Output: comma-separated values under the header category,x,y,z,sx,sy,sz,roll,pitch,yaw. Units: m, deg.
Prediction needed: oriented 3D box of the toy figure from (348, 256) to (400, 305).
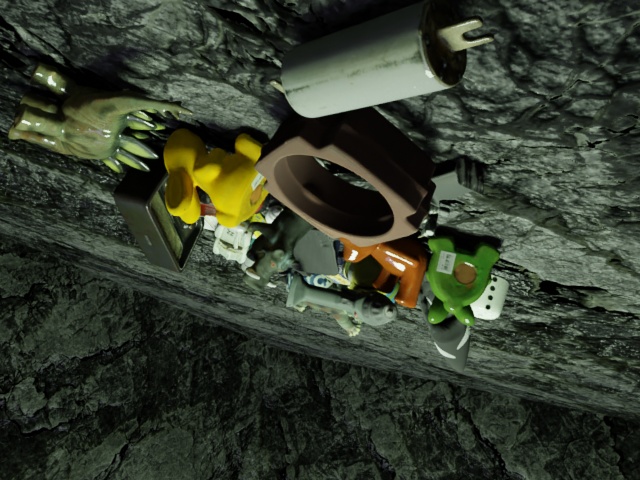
category,x,y,z,sx,sy,sz,roll,pitch,yaw
toy figure,0.133,0.091,1.205,0.089,0.082,0.180,-10,145,34

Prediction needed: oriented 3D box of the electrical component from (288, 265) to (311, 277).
category,x,y,z,sx,sy,sz,roll,pitch,yaw
electrical component,-0.043,0.031,1.187,0.048,0.075,0.119,11,165,16

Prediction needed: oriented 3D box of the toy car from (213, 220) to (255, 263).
category,x,y,z,sx,sy,sz,roll,pitch,yaw
toy car,-0.176,0.000,1.091,0.073,0.056,0.201,22,156,-5

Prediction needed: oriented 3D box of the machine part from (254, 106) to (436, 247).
category,x,y,z,sx,sy,sz,roll,pitch,yaw
machine part,0.033,-0.084,0.699,0.201,0.087,0.201,34,157,-19

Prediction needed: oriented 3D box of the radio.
category,x,y,z,sx,sy,sz,roll,pitch,yaw
radio,-0.291,-0.052,1.004,0.073,0.131,0.229,14,148,11

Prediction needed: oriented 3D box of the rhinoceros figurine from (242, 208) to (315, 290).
category,x,y,z,sx,sy,sz,roll,pitch,yaw
rhinoceros figurine,-0.069,0.003,0.957,0.112,0.190,0.073,38,178,36

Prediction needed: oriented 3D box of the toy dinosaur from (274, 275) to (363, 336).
category,x,y,z,sx,sy,sz,roll,pitch,yaw
toy dinosaur,0.000,0.136,1.417,0.405,0.131,0.192,12,150,27

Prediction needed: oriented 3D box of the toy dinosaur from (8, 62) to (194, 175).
category,x,y,z,sx,sy,sz,roll,pitch,yaw
toy dinosaur,-0.337,-0.176,0.801,0.198,0.105,0.472,19,173,-34

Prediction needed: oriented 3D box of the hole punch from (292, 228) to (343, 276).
category,x,y,z,sx,sy,sz,roll,pitch,yaw
hole punch,-0.002,-0.003,1.062,0.142,0.092,0.115,10,134,28

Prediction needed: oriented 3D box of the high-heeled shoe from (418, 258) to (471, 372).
category,x,y,z,sx,sy,sz,roll,pitch,yaw
high-heeled shoe,0.244,0.152,1.081,0.086,0.248,0.145,-22,170,18

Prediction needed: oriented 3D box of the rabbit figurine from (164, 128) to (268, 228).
category,x,y,z,sx,sy,sz,roll,pitch,yaw
rabbit figurine,-0.172,-0.099,0.832,0.173,0.162,0.122,32,177,8

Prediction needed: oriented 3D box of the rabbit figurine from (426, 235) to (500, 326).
category,x,y,z,sx,sy,sz,roll,pitch,yaw
rabbit figurine,0.251,0.074,0.972,0.121,0.159,0.170,3,176,8

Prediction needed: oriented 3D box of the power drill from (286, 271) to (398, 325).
category,x,y,z,sx,sy,sz,roll,pitch,yaw
power drill,0.041,0.116,1.066,0.207,0.086,0.232,8,175,0

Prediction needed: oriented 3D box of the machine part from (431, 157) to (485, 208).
category,x,y,z,sx,sy,sz,roll,pitch,yaw
machine part,0.161,-0.077,0.740,0.084,0.039,0.139,33,159,-28

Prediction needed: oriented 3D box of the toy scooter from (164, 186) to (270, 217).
category,x,y,z,sx,sy,sz,roll,pitch,yaw
toy scooter,-0.187,-0.076,0.937,0.184,0.075,0.135,-1,176,38

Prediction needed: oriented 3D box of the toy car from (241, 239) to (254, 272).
category,x,y,z,sx,sy,sz,roll,pitch,yaw
toy car,-0.145,0.032,1.241,0.109,0.103,0.161,20,160,-6

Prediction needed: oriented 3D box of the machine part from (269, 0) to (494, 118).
category,x,y,z,sx,sy,sz,roll,pitch,yaw
machine part,0.046,-0.166,0.510,0.243,0.079,0.079,-2,155,43

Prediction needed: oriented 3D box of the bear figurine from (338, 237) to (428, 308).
category,x,y,z,sx,sy,sz,roll,pitch,yaw
bear figurine,0.098,0.026,0.964,0.195,0.132,0.120,20,-175,-31

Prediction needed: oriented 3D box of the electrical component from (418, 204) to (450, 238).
category,x,y,z,sx,sy,sz,roll,pitch,yaw
electrical component,0.144,-0.040,0.851,0.102,0.045,0.078,18,164,-4
